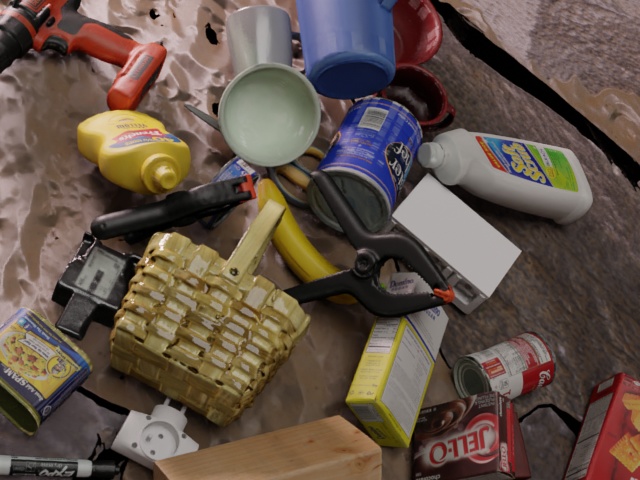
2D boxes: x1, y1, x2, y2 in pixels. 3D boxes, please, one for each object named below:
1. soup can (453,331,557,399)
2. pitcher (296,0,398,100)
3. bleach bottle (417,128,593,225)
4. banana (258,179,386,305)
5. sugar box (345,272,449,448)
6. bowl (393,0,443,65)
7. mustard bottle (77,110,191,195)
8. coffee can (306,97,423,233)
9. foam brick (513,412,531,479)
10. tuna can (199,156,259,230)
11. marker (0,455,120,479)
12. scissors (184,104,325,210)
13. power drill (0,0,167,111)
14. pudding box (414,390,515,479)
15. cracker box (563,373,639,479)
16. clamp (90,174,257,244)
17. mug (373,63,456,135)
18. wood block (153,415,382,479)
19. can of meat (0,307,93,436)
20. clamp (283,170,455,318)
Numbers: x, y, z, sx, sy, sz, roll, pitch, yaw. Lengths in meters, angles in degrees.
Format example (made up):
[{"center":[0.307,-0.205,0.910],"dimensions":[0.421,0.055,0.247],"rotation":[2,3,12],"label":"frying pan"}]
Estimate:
[{"center":[0.215,0.152,1.242],"dimensions":[0.102,0.069,0.068],"rotation":[-16,70,-28],"label":"soup can"},{"center":[0.037,-0.304,1.309],"dimensions":[0.145,0.149,0.243],"rotation":[-1,68,-8],"label":"pitcher"},{"center":[0.228,-0.083,1.344],"dimensions":[0.250,0.068,0.102],"rotation":[7,56,-35],"label":"bleach bottle"},{"center":[-0.015,0.012,1.246],"dimensions":[0.198,0.037,0.069],"rotation":[44,41,4],"label":"banana"},{"center":[0.089,0.131,1.190],"dimensions":[0.093,0.048,0.176],"rotation":[57,41,-39],"label":"sugar box"},{"center":[0.081,-0.284,1.433],"dimensions":[0.162,0.055,0.162],"rotation":[10,60,-17],"label":"bowl"},{"center":[-0.192,-0.090,1.145],"dimensions":[0.096,0.058,0.192],"rotation":[-6,22,-25],"label":"mustard bottle"},{"center":[0.055,-0.089,1.279],"dimensions":[0.103,0.103,0.140],"rotation":[30,50,-5],"label":"coffee can"},{"center":[0.195,0.236,1.198],"dimensions":[0.051,0.053,0.078],"rotation":[2,64,-22],"label":"foam brick"},{"center":[-0.109,-0.053,1.210],"dimensions":[0.034,0.086,0.086],"rotation":[42,56,1],"label":"tuna can"},{"center":[-0.255,0.222,1.039],"dimensions":[0.121,0.020,0.020],"rotation":[7,61,-19],"label":"marker"},{"center":[-0.065,-0.119,1.307],"dimensions":[0.202,0.016,0.096],"rotation":[44,54,5],"label":"scissors"},{"center":[-0.288,-0.217,1.242],"dimensions":[0.187,0.057,0.184],"rotation":[32,55,-4],"label":"power drill"},{"center":[0.155,0.220,1.153],"dimensions":[0.039,0.114,0.090],"rotation":[31,50,-37],"label":"pudding box"},{"center":[0.373,0.284,1.234],"dimensions":[0.164,0.072,0.213],"rotation":[32,56,-3],"label":"cracker box"},{"center":[-0.154,-0.031,1.116],"dimensions":[0.120,0.172,0.039],"rotation":[-23,92,-75],"label":"clamp"},{"center":[0.116,-0.164,1.366],"dimensions":[0.117,0.082,0.093],"rotation":[6,61,-19],"label":"mug"},{"center":[-0.050,0.249,1.047],"dimensions":[0.205,0.090,0.091],"rotation":[-10,109,-27],"label":"wood block"},{"center":[-0.289,0.127,1.054],"dimensions":[0.102,0.058,0.083],"rotation":[41,54,2],"label":"can of meat"},{"center":[0.051,0.017,1.173],"dimensions":[0.210,0.036,0.164],"rotation":[13,90,21],"label":"clamp"}]
